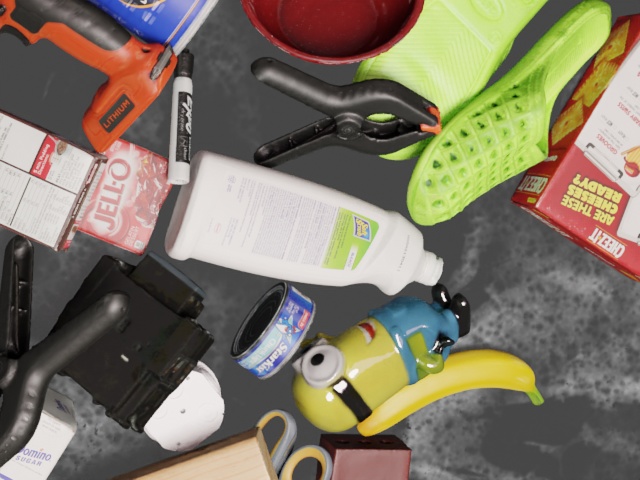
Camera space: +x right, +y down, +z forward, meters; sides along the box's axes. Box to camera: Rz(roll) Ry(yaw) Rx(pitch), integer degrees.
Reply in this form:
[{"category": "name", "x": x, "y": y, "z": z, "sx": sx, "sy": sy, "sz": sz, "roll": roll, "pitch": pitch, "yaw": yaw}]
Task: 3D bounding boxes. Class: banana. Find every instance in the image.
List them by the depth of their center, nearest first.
[{"category": "banana", "x": 0.129, "y": 0.144, "z": 1.034, "sx": 0.197, "sy": 0.037, "sz": 0.069, "roll": -7, "pitch": 96, "yaw": -13}]

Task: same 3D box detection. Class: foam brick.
[{"category": "foam brick", "x": 0.040, "y": 0.215, "z": 1.013, "sx": 0.078, "sy": 0.053, "sz": 0.051, "roll": 4, "pitch": 96, "yaw": -16}]

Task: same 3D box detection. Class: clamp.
[{"category": "clamp", "x": -0.252, "y": 0.101, "z": 0.877, "sx": 0.036, "sy": 0.165, "sz": 0.210, "roll": 30, "pitch": 91, "yaw": -47}, {"category": "clamp", "x": 0.018, "y": -0.114, "z": 0.922, "sx": 0.171, "sy": 0.120, "sz": 0.039, "roll": -6, "pitch": 55, "yaw": 5}]

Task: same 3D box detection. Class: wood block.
[{"category": "wood block", "x": -0.137, "y": 0.241, "z": 0.927, "sx": 0.206, "sy": 0.091, "sz": 0.090, "roll": -19, "pitch": 87, "yaw": -2}]

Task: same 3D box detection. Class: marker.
[{"category": "marker", "x": -0.121, "y": -0.109, "z": 0.929, "sx": 0.020, "sy": 0.020, "sz": 0.121, "roll": 4, "pitch": 78, "yaw": -15}]

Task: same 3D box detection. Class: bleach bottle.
[{"category": "bleach bottle", "x": -0.006, "y": 0.001, "z": 0.969, "sx": 0.250, "sy": 0.068, "sz": 0.102, "roll": 18, "pitch": 92, "yaw": -18}]

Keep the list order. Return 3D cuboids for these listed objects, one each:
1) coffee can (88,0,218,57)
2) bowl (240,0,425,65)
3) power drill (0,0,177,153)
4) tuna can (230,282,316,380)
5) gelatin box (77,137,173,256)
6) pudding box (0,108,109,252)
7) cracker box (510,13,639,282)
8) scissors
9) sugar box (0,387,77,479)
[{"category": "coffee can", "x": -0.152, "y": -0.230, "z": 0.879, "sx": 0.140, "sy": 0.103, "sz": 0.103, "roll": 34, "pitch": 88, "yaw": -16}, {"category": "bowl", "x": 0.008, "y": -0.211, "z": 0.929, "sx": 0.162, "sy": 0.055, "sz": 0.162, "roll": 1, "pitch": 69, "yaw": -4}, {"category": "power drill", "x": -0.225, "y": -0.156, "z": 0.856, "sx": 0.187, "sy": 0.057, "sz": 0.185, "roll": 38, "pitch": 130, "yaw": -20}, {"category": "tuna can", "x": -0.043, "y": 0.080, "z": 0.957, "sx": 0.033, "sy": 0.086, "sz": 0.086, "roll": 36, "pitch": 87, "yaw": -15}, {"category": "gelatin box", "x": -0.173, "y": -0.040, "z": 0.936, "sx": 0.073, "sy": 0.030, "sz": 0.089, "roll": 23, "pitch": 90, "yaw": -16}, {"category": "pudding box", "x": -0.249, "y": -0.052, "z": 0.897, "sx": 0.113, "sy": 0.039, "sz": 0.090, "roll": 25, "pitch": 92, "yaw": 4}, {"category": "cracker box", "x": 0.310, "y": -0.086, "z": 1.035, "sx": 0.164, "sy": 0.072, "sz": 0.214, "roll": 31, "pitch": 90, "yaw": -15}, {"category": "scissors", "x": -0.049, "y": 0.259, "z": 0.992, "sx": 0.096, "sy": 0.016, "sz": 0.202, "roll": 16, "pitch": 92, "yaw": 25}, {"category": "sugar box", "x": -0.272, "y": 0.215, "z": 0.911, "sx": 0.048, "sy": 0.093, "sz": 0.176, "roll": 35, "pitch": 88, "yaw": -17}]
